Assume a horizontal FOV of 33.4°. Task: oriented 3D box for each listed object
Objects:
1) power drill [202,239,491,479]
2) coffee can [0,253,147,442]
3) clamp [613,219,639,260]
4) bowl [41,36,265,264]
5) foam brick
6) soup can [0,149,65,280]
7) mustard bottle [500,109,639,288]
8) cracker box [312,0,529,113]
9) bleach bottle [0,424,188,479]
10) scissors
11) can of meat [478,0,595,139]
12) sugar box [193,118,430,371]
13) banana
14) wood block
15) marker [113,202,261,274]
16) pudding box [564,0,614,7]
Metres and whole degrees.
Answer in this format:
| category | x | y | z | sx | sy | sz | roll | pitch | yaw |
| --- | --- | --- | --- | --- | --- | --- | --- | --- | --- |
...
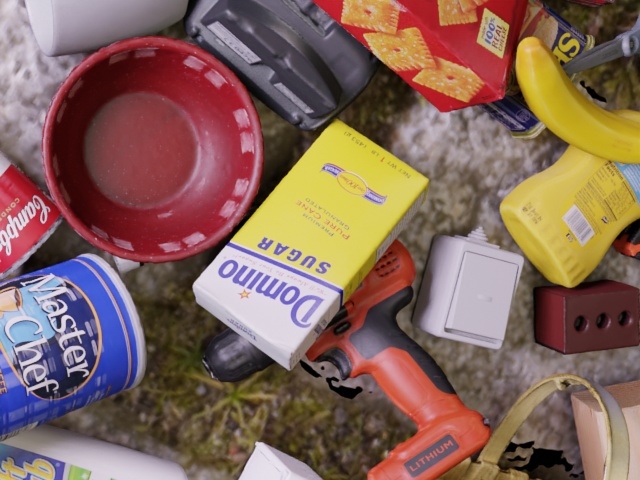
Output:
| category | x | y | z | sx | sy | sz | roll | pitch | yaw |
| --- | --- | --- | --- | --- | --- | --- | --- | --- | --- |
| power drill | 0.027 | 0.110 | 0.817 | 0.184 | 0.057 | 0.188 | -30 | 76 | -9 |
| coffee can | -0.204 | 0.078 | 0.726 | 0.140 | 0.103 | 0.103 | -20 | 103 | -36 |
| clamp | 0.349 | -0.013 | 0.967 | 0.171 | 0.039 | 0.120 | -29 | 99 | -9 |
| bowl | -0.125 | -0.065 | 0.782 | 0.161 | 0.055 | 0.162 | -2 | 96 | -21 |
| foam brick | 0.232 | 0.066 | 0.927 | 0.078 | 0.051 | 0.053 | -5 | 98 | -19 |
| soup can | -0.236 | -0.031 | 0.742 | 0.068 | 0.069 | 0.102 | -46 | 108 | -9 |
| mustard bottle | 0.248 | -0.055 | 0.915 | 0.191 | 0.058 | 0.096 | -42 | 108 | -10 |
| cracker box | 0.067 | -0.220 | 0.774 | 0.213 | 0.072 | 0.164 | 35 | 62 | -35 |
| bleach bottle | -0.228 | 0.179 | 0.772 | 0.250 | 0.068 | 0.102 | 19 | 90 | -18 |
| scissors | 0.266 | -0.150 | 0.898 | 0.201 | 0.016 | 0.096 | -42 | 120 | -33 |
| can of meat | 0.162 | -0.148 | 0.876 | 0.084 | 0.057 | 0.102 | 33 | 85 | -18 |
| sugar box | -0.005 | 0.001 | 0.805 | 0.093 | 0.048 | 0.176 | 34 | 69 | 13 |
| banana | 0.214 | -0.101 | 0.837 | 0.197 | 0.037 | 0.070 | 20 | 133 | -27 |
| wood block | 0.286 | 0.232 | 0.919 | 0.090 | 0.091 | 0.206 | -10 | 93 | -1 |
| marker | -0.099 | -0.004 | 0.819 | 0.121 | 0.020 | 0.020 | -21 | 103 | -17 |
| pudding box | 0.208 | -0.258 | 0.889 | 0.090 | 0.039 | 0.113 | 8 | 95 | -21 |
